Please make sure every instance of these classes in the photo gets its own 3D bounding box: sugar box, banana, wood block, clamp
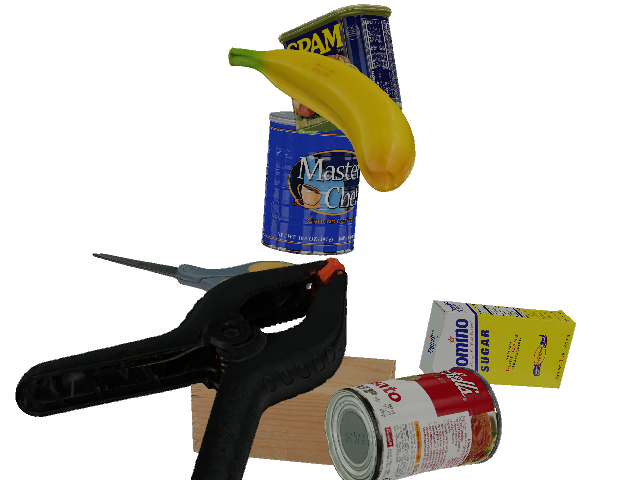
[{"bbox_3d":[0.217,0.128,1.307,0.176,0.093,0.048,4,17,-18],"label":"sugar box"},{"bbox_3d":[0.013,-0.080,0.671,0.069,0.037,0.198,-17,36,-24],"label":"banana"},{"bbox_3d":[-0.027,0.178,1.146,0.206,0.091,0.090,4,20,8],"label":"wood block"},{"bbox_3d":[-0.038,0.062,0.491,0.171,0.039,0.120,-28,51,-32],"label":"clamp"}]

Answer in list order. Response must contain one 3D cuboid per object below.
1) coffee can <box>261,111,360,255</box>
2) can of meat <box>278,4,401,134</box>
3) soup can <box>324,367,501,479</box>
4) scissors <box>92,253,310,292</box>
[{"bbox_3d":[-0.009,-0.063,1.148,0.103,0.140,0.103,4,11,-1],"label":"coffee can"},{"bbox_3d":[0.017,-0.139,0.884,0.057,0.084,0.102,-6,-4,-42],"label":"can of meat"},{"bbox_3d":[0.062,0.127,0.726,0.102,0.068,0.069,-5,2,-31],"label":"soup can"},{"bbox_3d":[-0.094,0.026,0.921,0.202,0.016,0.096,19,30,34],"label":"scissors"}]
